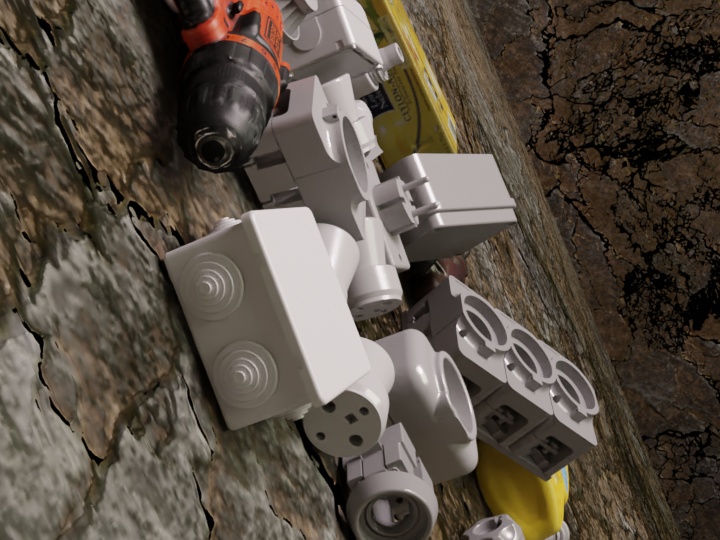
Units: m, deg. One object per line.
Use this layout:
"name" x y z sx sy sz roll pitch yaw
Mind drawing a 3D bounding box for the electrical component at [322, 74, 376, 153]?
"electrical component" -0.018 -0.106 0.769 0.045 0.045 0.055 -59 127 -72

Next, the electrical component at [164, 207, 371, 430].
"electrical component" -0.041 0.021 0.499 0.100 0.048 0.099 -18 87 -75

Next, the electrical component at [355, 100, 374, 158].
"electrical component" -0.006 -0.100 0.825 0.035 0.035 0.061 51 25 -49

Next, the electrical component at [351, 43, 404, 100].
"electrical component" 0.006 -0.171 0.909 0.043 0.062 0.043 59 17 -32

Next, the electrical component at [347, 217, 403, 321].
"electrical component" 0.000 0.000 0.685 0.045 0.045 0.055 29 42 -68

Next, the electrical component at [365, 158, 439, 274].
"electrical component" 0.016 -0.040 0.736 0.047 0.076 0.083 5 65 -74

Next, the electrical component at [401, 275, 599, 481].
"electrical component" 0.109 0.081 0.824 0.150 0.062 0.089 35 29 -25

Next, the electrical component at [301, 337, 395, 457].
"electrical component" -0.006 0.067 0.570 0.055 0.045 0.045 -74 141 -65

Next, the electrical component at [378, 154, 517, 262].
"electrical component" 0.057 -0.046 0.822 0.113 0.078 0.057 -6 71 -48

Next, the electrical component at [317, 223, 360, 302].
"electrical component" -0.024 0.011 0.594 0.065 0.044 0.044 -85 151 -50

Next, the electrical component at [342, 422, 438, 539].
"electrical component" 0.016 0.120 0.577 0.055 0.048 0.066 -95 160 -68

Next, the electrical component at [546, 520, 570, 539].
"electrical component" 0.169 0.241 0.976 0.061 0.035 0.035 21 49 -67

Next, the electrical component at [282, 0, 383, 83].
"electrical component" -0.027 -0.170 0.790 0.096 0.062 0.061 2 67 -74

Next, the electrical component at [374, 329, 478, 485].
"electrical component" 0.033 0.085 0.655 0.053 0.059 0.095 -91 155 -53

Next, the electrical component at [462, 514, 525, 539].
"electrical component" 0.101 0.208 0.760 0.043 0.043 0.062 -49 118 -74

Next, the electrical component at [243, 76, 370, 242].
"electrical component" -0.029 -0.059 0.619 0.050 0.056 0.089 -89 161 -52
